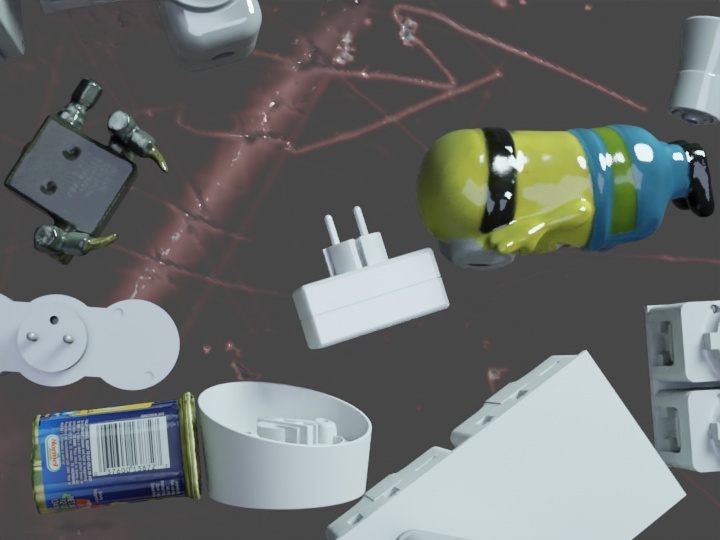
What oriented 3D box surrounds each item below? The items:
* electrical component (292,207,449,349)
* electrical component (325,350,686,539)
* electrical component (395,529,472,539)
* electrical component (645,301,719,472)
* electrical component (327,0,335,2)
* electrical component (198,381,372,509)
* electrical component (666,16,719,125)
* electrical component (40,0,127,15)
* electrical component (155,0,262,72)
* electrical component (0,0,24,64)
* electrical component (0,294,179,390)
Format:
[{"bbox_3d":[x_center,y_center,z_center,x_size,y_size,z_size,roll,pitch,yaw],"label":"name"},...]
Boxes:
[{"bbox_3d":[0.000,0.000,0.655,0.083,0.047,0.075,-17,88,-11],"label":"electrical component"},{"bbox_3d":[0.084,0.146,0.650,0.186,0.060,0.105,-35,92,-11],"label":"electrical component"},{"bbox_3d":[0.049,0.203,0.576,0.078,0.057,0.113,13,83,-9],"label":"electrical component"},{"bbox_3d":[0.287,0.070,0.693,0.186,0.060,0.105,-2,85,-10],"label":"electrical component"},{"bbox_3d":[0.005,-0.209,0.671,0.078,0.058,0.057,-23,92,-12],"label":"electrical component"},{"bbox_3d":[-0.043,0.100,0.615,0.099,0.099,0.064,0,91,-10],"label":"electrical component"},{"bbox_3d":[0.228,-0.129,0.712,0.044,0.044,0.065,16,87,-8],"label":"electrical component"},{"bbox_3d":[-0.171,-0.239,0.624,0.062,0.089,0.150,-12,87,-11],"label":"electrical component"},{"bbox_3d":[-0.097,-0.175,0.647,0.054,0.059,0.095,-18,88,-11],"label":"electrical component"},{"bbox_3d":[-0.227,-0.164,0.596,0.057,0.113,0.078,-6,86,-8],"label":"electrical component"},{"bbox_3d":[-0.172,0.039,0.606,0.138,0.074,0.052,5,84,-10],"label":"electrical component"}]
